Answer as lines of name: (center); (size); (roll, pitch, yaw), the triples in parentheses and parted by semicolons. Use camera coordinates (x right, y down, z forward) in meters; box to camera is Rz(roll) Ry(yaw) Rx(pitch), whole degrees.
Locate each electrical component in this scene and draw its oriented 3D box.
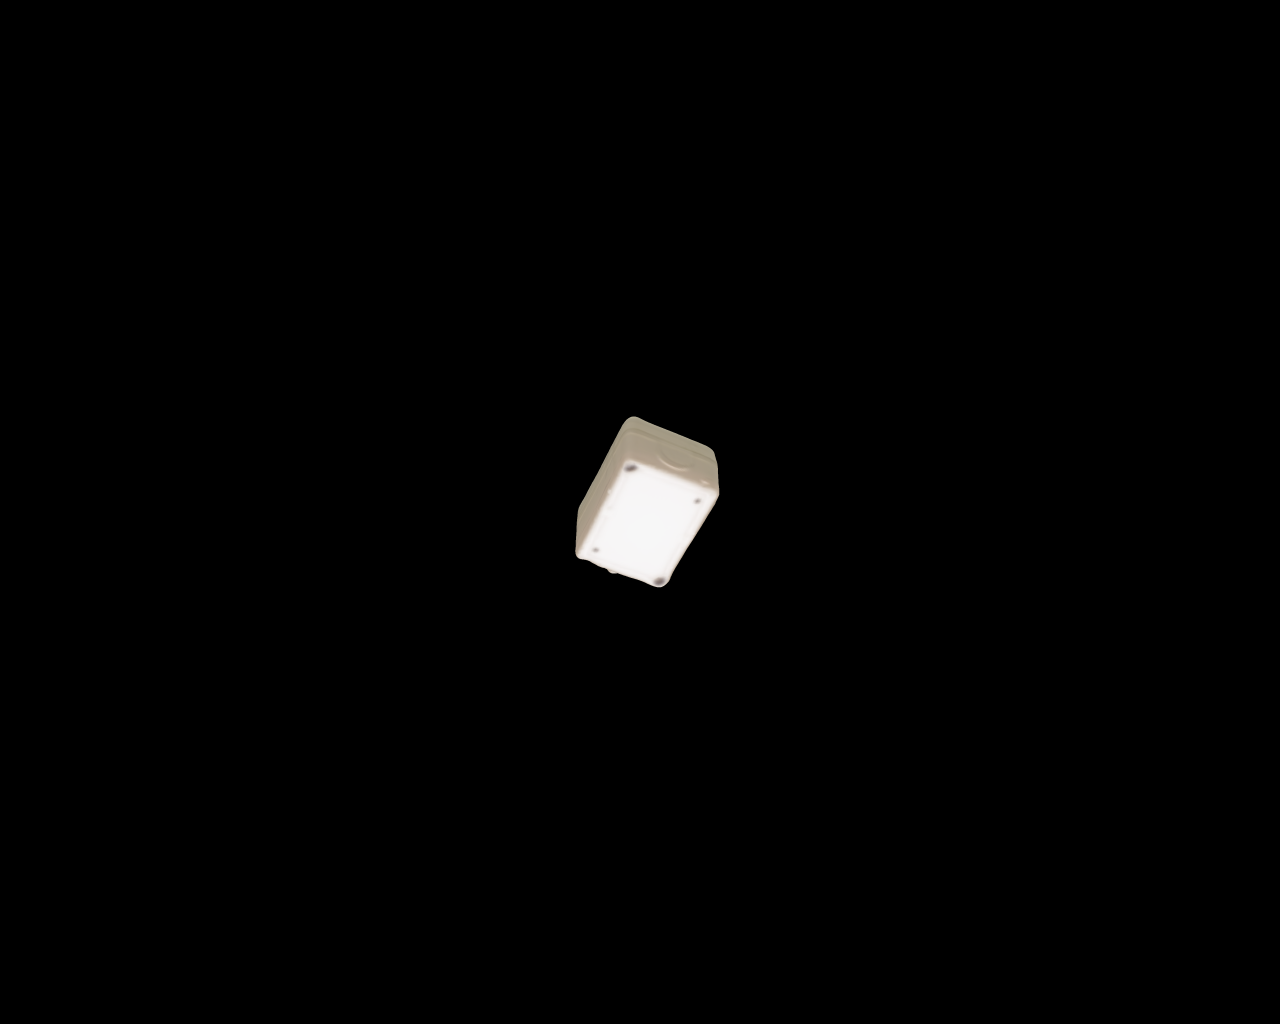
electrical component: (0.001, -0.003, 0.650); (0.062, 0.096, 0.061); (21, 32, -14)
